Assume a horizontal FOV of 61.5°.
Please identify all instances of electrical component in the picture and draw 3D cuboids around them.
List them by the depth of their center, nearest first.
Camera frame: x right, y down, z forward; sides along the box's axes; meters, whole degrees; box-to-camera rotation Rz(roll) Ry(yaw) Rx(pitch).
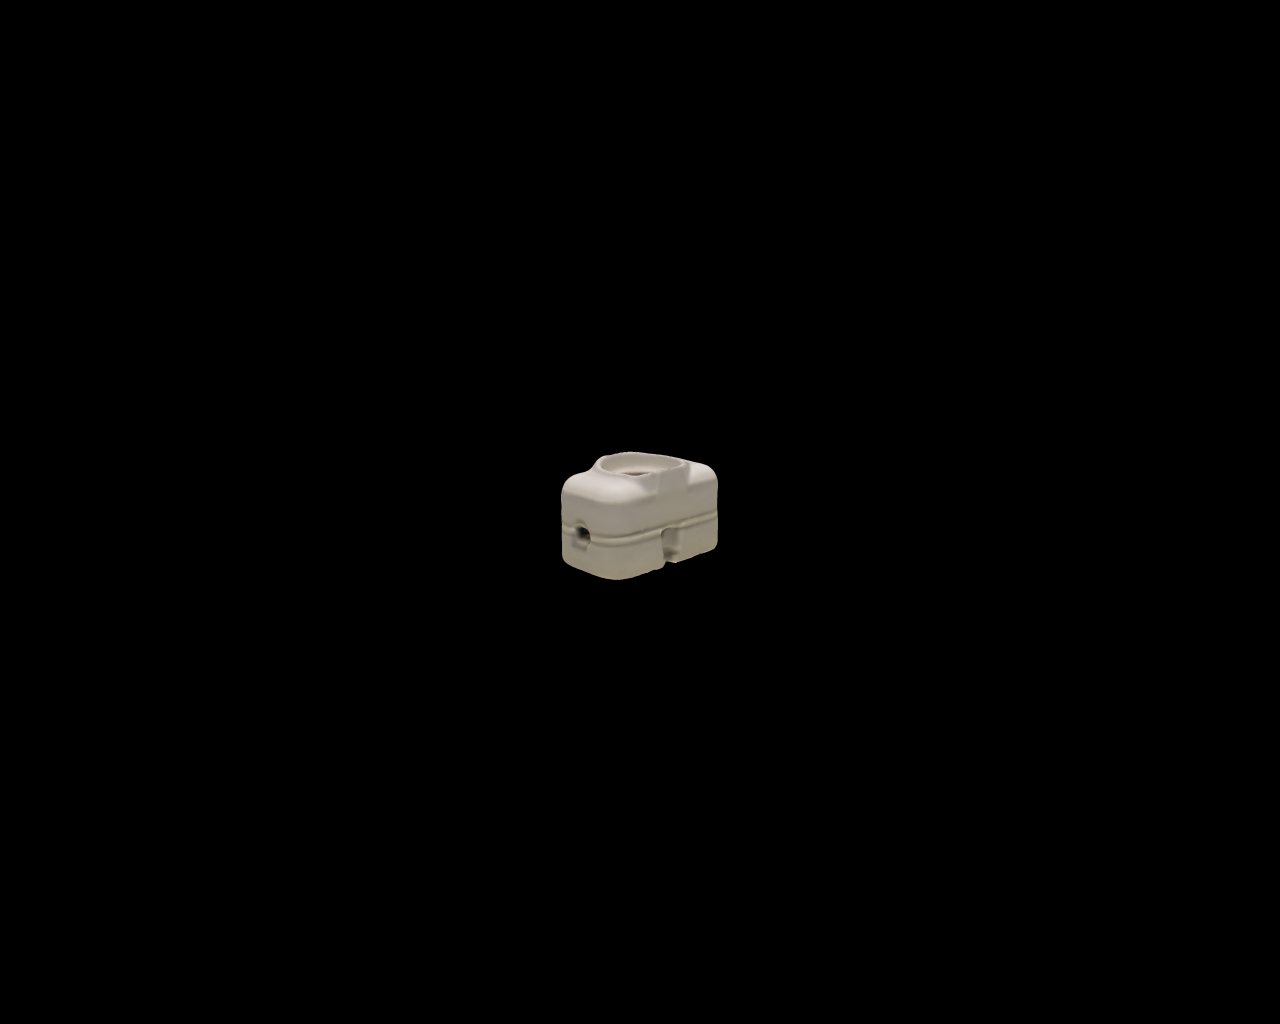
[{"bbox_3d":[0.001,-0.003,0.650,0.095,0.059,0.054,-14,22,-40],"label":"electrical component"}]
